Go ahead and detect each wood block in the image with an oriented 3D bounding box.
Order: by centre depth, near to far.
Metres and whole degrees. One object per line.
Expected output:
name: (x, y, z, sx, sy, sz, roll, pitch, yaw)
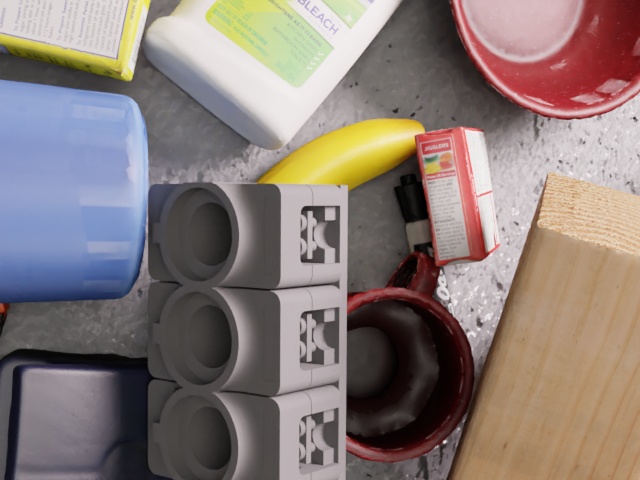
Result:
wood block: (0.128, 0.082, 0.557, 0.090, 0.090, 0.206, 17, 113, 8)

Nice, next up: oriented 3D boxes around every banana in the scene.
banana: (-0.019, -0.007, 0.618, 0.069, 0.037, 0.198, 40, 83, -28)

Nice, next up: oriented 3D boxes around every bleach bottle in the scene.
bleach bottle: (0.013, -0.177, 0.611, 0.102, 0.068, 0.250, 38, 80, -11)

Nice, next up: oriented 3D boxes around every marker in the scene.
marker: (0.066, 0.020, 0.642, 0.020, 0.020, 0.121, -14, 93, -12)

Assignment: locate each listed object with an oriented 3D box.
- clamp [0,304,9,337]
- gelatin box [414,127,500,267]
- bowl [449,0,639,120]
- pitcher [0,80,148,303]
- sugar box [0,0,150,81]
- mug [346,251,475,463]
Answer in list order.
clamp: (-0.246, 0.079, 0.567, 0.120, 0.039, 0.171, 45, 78, -14)
gelatin box: (0.080, -0.026, 0.610, 0.030, 0.089, 0.073, -9, 93, 16)
bowl: (0.135, -0.152, 0.631, 0.161, 0.055, 0.162, -2, 96, -21)
pitcher: (-0.214, -0.036, 0.537, 0.242, 0.145, 0.149, 2, 101, -16)
sugar box: (-0.174, -0.145, 0.540, 0.176, 0.048, 0.093, 13, 89, -5)
mug: (0.034, 0.060, 0.603, 0.093, 0.081, 0.117, 23, 85, -11)
